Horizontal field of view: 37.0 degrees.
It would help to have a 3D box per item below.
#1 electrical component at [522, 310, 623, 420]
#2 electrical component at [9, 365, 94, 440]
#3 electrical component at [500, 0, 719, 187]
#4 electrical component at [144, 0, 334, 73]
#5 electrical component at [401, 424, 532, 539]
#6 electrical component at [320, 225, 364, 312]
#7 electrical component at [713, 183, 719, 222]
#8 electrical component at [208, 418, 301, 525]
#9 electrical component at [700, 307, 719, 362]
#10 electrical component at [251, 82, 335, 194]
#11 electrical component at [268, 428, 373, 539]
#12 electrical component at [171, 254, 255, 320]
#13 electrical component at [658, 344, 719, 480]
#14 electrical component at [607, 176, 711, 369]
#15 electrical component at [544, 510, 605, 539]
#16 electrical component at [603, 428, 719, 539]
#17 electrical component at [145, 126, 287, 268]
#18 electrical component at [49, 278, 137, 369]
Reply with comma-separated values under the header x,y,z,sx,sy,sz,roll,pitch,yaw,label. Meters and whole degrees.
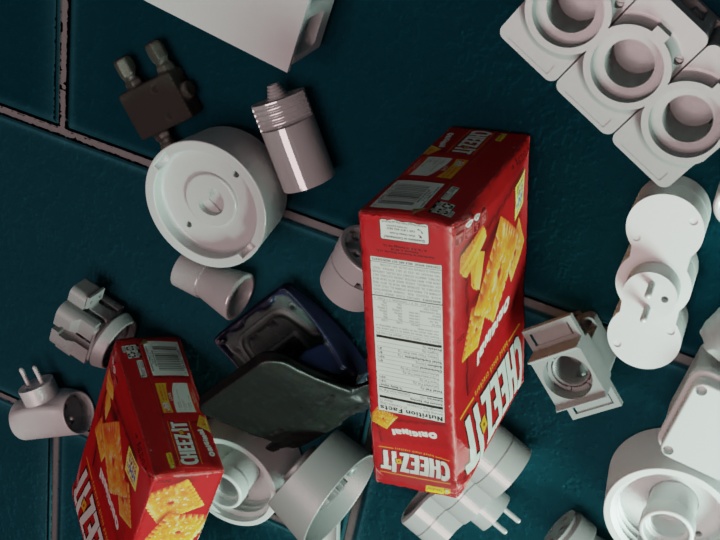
x,y,z,sx,sy,sz,roll,pitch,yaw,label
0.161,0.066,0.802,0.042,0.064,0.081,-23,105,33,electrical component
-0.317,0.131,1.079,0.077,0.043,0.079,-10,111,30,electrical component
0.176,-0.138,0.686,0.150,0.061,0.089,43,126,-1,electrical component
-0.105,-0.236,0.768,0.186,0.060,0.105,28,125,9,electrical component
0.101,0.193,0.907,0.074,0.052,0.138,40,126,1,electrical component
0.000,0.000,0.851,0.055,0.055,0.047,36,129,4,electrical component
0.271,-0.069,0.679,0.054,0.059,0.095,32,125,7,electrical component
-0.114,0.188,1.002,0.108,0.060,0.108,12,121,20,electrical component
0.270,0.036,0.747,0.043,0.043,0.062,36,124,4,electrical component
-0.053,-0.104,0.825,0.043,0.043,0.081,-9,112,29,electrical component
-0.032,0.190,0.943,0.064,0.099,0.099,42,126,7,electrical component
-0.130,0.010,0.926,0.065,0.044,0.044,26,124,17,electrical component
0.282,0.113,0.774,0.113,0.057,0.078,25,124,12,electrical component
0.204,0.010,0.745,0.052,0.073,0.138,13,121,19,electrical component
0.186,0.233,0.893,0.055,0.045,0.045,41,126,1,electrical component
0.241,0.183,0.829,0.108,0.060,0.108,11,121,20,electrical component
-0.110,-0.063,0.864,0.108,0.060,0.108,11,120,20,electrical component
-0.245,0.054,0.995,0.057,0.058,0.078,32,125,10,electrical component
